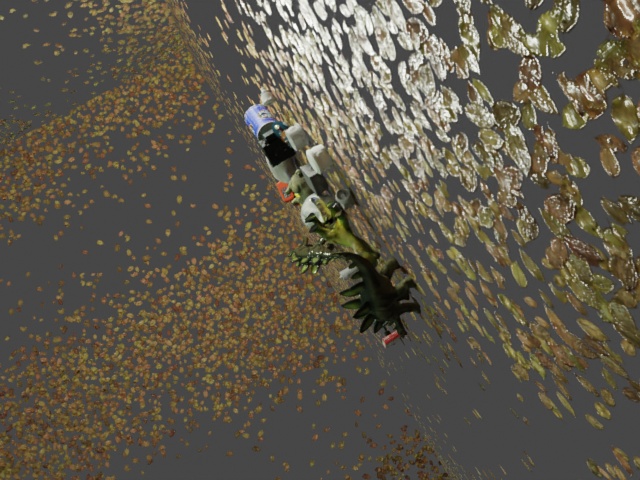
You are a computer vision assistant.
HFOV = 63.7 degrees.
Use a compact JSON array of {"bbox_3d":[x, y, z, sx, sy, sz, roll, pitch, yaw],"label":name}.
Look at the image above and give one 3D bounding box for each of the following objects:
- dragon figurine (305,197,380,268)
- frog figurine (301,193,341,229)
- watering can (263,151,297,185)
[{"bbox_3d":[0.084,-0.013,1.592,0.240,0.121,0.417,41,-169,-19],"label":"dragon figurine"},{"bbox_3d":[0.005,-0.090,1.792,0.121,0.137,0.162,43,-177,-29],"label":"frog figurine"},{"bbox_3d":[-0.179,-0.346,2.173,0.354,0.104,0.219,56,172,39],"label":"watering can"}]
